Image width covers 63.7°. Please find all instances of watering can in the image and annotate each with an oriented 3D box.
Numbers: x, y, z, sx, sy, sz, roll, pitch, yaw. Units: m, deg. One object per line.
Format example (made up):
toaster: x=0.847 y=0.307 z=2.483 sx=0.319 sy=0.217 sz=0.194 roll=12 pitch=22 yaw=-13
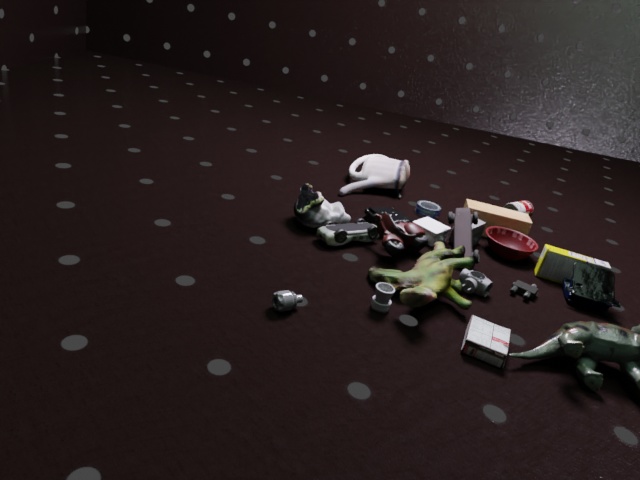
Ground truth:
watering can: x=0.207 y=-0.230 z=1.883 sx=0.225 sy=0.102 sz=0.355 roll=10 pitch=34 yaw=16

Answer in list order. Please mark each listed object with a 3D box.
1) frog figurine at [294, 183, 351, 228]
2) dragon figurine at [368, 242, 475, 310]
frog figurine: x=0.005 y=-0.076 z=1.505 sx=0.138 sy=0.124 sz=0.157 roll=13 pitch=-21 yaw=48
dragon figurine: x=0.242 y=0.074 z=1.289 sx=0.243 sy=0.121 sz=0.415 roll=3 pitch=16 yaw=-2
